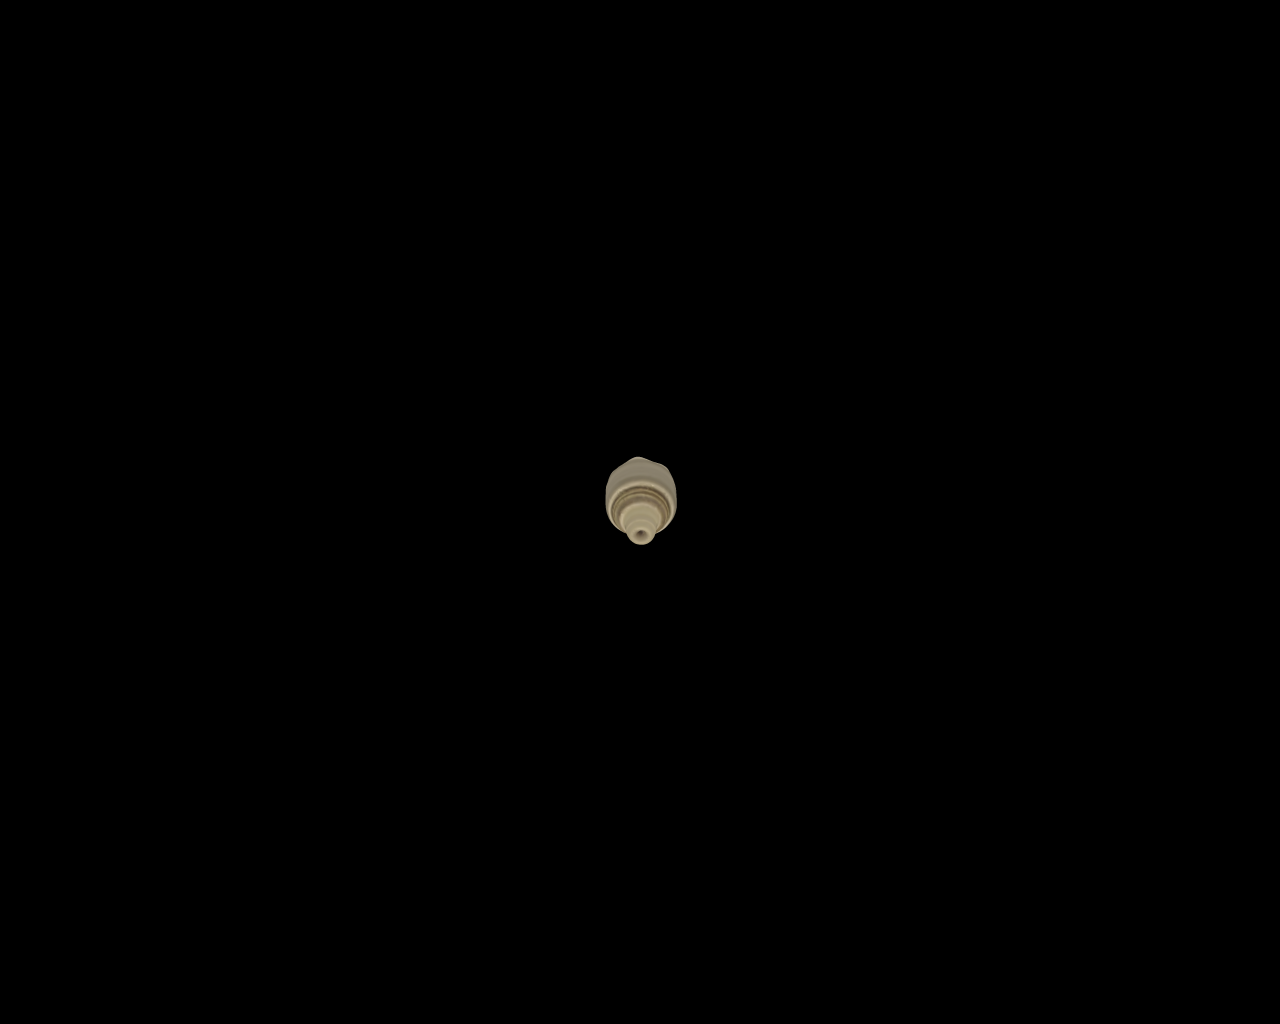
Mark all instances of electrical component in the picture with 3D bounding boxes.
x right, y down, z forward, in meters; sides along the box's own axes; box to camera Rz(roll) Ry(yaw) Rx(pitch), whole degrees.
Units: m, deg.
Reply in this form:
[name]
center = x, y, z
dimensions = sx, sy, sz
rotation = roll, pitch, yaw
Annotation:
[electrical component]
center = 0.001, -0.003, 0.650
dimensions = 0.043, 0.043, 0.062
rotation = 0, 34, 0
